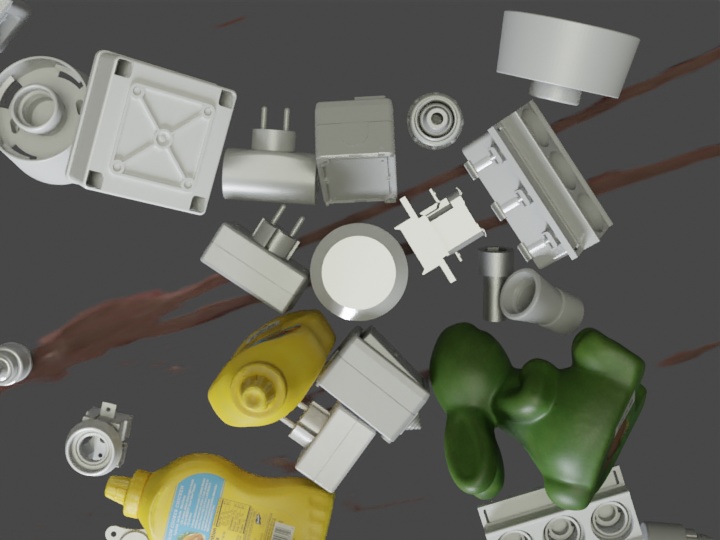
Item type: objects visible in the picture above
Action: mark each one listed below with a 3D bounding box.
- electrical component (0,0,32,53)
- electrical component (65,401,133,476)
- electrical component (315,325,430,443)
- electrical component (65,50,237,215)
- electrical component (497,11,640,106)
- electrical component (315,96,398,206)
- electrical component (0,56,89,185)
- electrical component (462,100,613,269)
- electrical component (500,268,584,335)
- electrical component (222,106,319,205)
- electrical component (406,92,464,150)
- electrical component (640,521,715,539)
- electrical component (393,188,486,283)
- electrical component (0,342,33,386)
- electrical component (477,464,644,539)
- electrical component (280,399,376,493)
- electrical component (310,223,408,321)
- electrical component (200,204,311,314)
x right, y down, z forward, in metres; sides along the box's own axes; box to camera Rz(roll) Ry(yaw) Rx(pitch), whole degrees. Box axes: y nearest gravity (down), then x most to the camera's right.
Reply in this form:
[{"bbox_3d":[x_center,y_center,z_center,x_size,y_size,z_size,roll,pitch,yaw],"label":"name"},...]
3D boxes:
[{"bbox_3d":[-0.357,-0.188,0.889,0.089,0.061,0.150,40,96,-2],"label":"electrical component"},{"bbox_3d":[-0.223,0.147,0.918,0.048,0.055,0.066,13,96,1],"label":"electrical component"},{"bbox_3d":[0.019,0.095,0.901,0.096,0.061,0.061,38,95,-2],"label":"electrical component"},{"bbox_3d":[-0.169,-0.109,0.868,0.109,0.056,0.108,12,97,-33],"label":"electrical component"},{"bbox_3d":[0.160,-0.164,0.851,0.108,0.108,0.060,13,102,1],"label":"electrical component"},{"bbox_3d":[-0.002,-0.095,0.875,0.062,0.096,0.061,-3,67,2],"label":"electrical component"},{"bbox_3d":[-0.261,-0.127,0.902,0.099,0.064,0.099,-1,82,5],"label":"electrical component"},{"bbox_3d":[0.142,-0.067,0.876,0.063,0.079,0.121,-31,94,34],"label":"electrical component"},{"bbox_3d":[0.154,0.029,0.890,0.065,0.044,0.044,23,97,-34],"label":"electrical component"},{"bbox_3d":[-0.072,-0.096,0.896,0.077,0.043,0.079,4,95,2],"label":"electrical component"},{"bbox_3d":[0.062,-0.122,0.878,0.048,0.062,0.048,0,96,2],"label":"electrical component"},{"bbox_3d":[0.272,0.236,0.915,0.078,0.040,0.040,4,95,2],"label":"electrical component"},{"bbox_3d":[0.066,-0.033,0.897,0.064,0.042,0.081,-31,94,3],"label":"electrical component"},{"bbox_3d":[-0.302,0.082,0.912,0.035,0.061,0.035,0,95,2],"label":"electrical component"},{"bbox_3d":[0.168,0.215,0.905,0.121,0.063,0.078,-18,94,4],"label":"electrical component"},{"bbox_3d":[-0.035,0.136,0.914,0.077,0.047,0.065,35,96,-1],"label":"electrical component"},{"bbox_3d":[0.000,0.000,0.898,0.080,0.051,0.080,0,95,2],"label":"electrical component"},{"bbox_3d":[-0.075,-0.018,0.898,0.083,0.047,0.075,33,95,3],"label":"electrical component"}]
